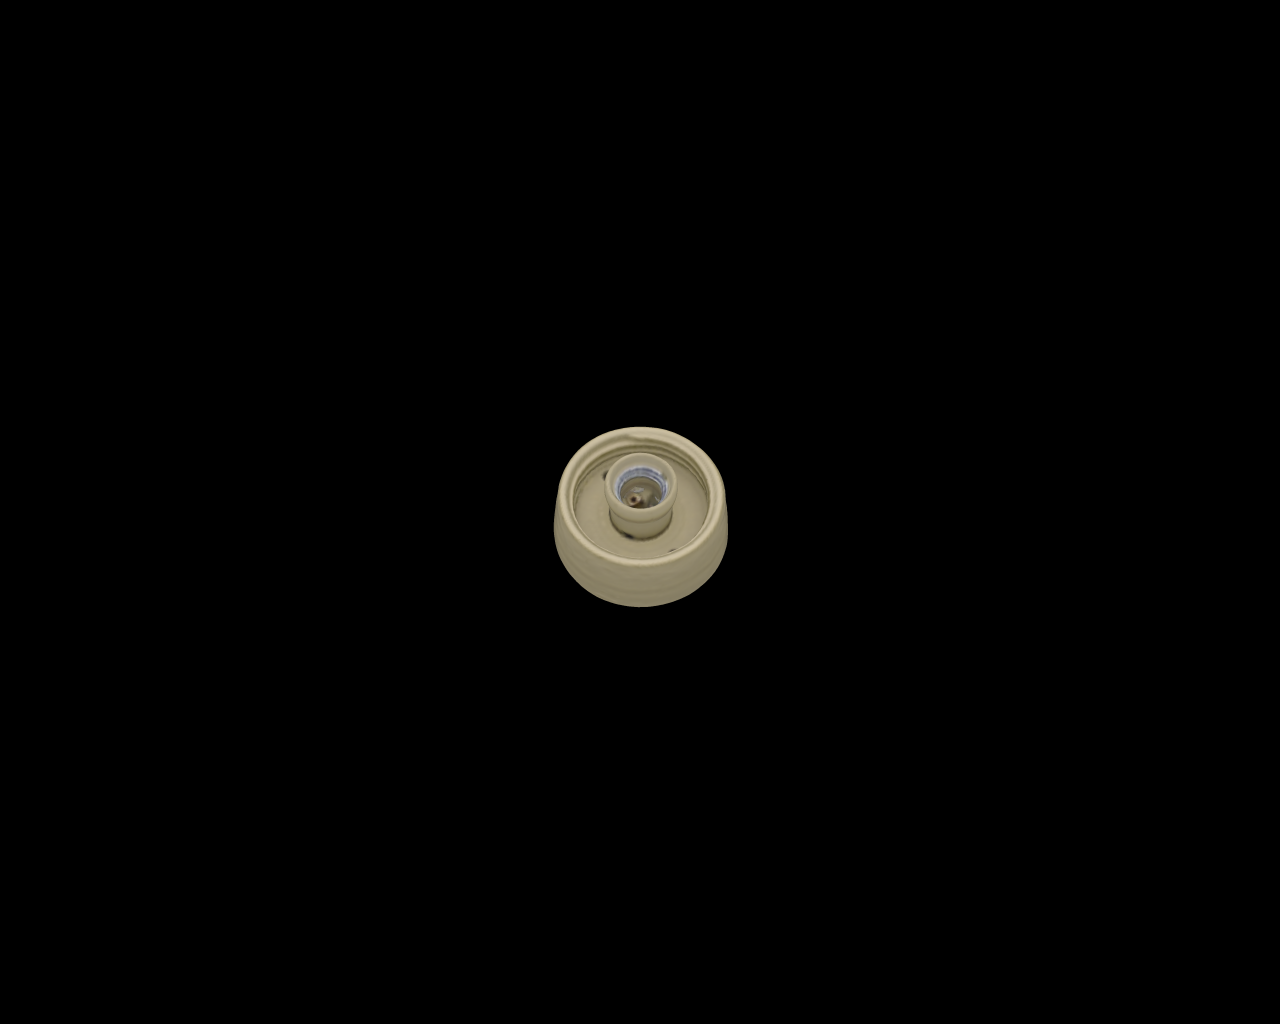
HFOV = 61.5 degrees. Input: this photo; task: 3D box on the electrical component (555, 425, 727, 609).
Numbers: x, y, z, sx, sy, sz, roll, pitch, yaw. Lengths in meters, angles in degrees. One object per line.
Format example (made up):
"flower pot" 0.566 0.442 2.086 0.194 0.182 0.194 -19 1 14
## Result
"electrical component" 0.001 -0.003 0.650 0.108 0.108 0.060 0 -31 0
